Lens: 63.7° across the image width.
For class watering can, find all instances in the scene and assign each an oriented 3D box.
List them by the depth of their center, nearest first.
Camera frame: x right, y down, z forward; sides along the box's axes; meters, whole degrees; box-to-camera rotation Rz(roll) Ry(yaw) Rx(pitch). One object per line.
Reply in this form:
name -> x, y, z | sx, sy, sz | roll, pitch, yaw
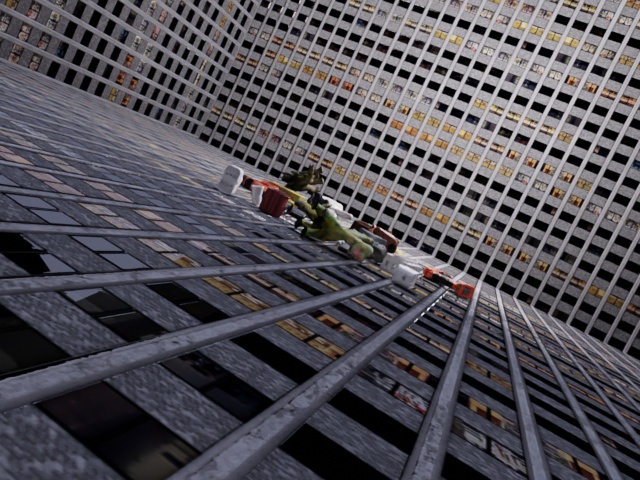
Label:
watering can -> 0.045, -0.147, 2.465 | 0.224, 0.104, 0.347 | 24, -1, -6

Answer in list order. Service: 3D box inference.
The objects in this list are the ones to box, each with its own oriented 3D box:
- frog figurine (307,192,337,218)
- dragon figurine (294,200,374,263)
frog figurine -> 0.007, -0.116, 2.303 | 0.138, 0.125, 0.156 | 20, -34, 29
dragon figurine -> 0.056, -0.031, 1.631 | 0.241, 0.121, 0.416 | 26, 12, -20
